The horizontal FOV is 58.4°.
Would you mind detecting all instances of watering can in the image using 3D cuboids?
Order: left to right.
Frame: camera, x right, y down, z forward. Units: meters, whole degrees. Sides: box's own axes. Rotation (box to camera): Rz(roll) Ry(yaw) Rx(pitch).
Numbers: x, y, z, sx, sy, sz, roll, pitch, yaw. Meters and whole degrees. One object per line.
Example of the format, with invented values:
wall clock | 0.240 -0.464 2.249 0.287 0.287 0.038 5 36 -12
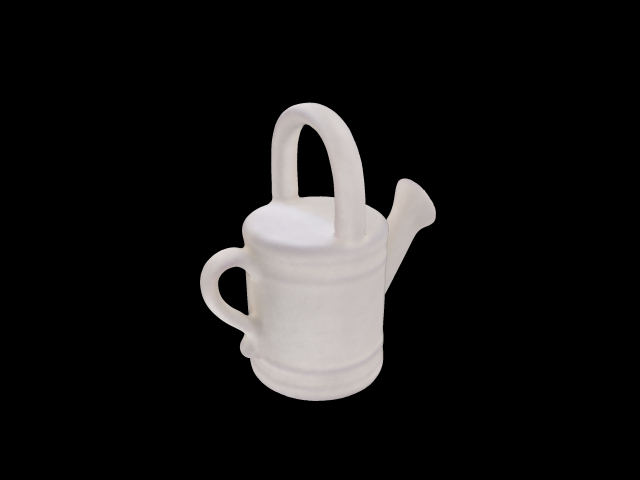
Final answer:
watering can | 0.002 0.001 0.402 0.100 0.194 0.173 17 29 34
